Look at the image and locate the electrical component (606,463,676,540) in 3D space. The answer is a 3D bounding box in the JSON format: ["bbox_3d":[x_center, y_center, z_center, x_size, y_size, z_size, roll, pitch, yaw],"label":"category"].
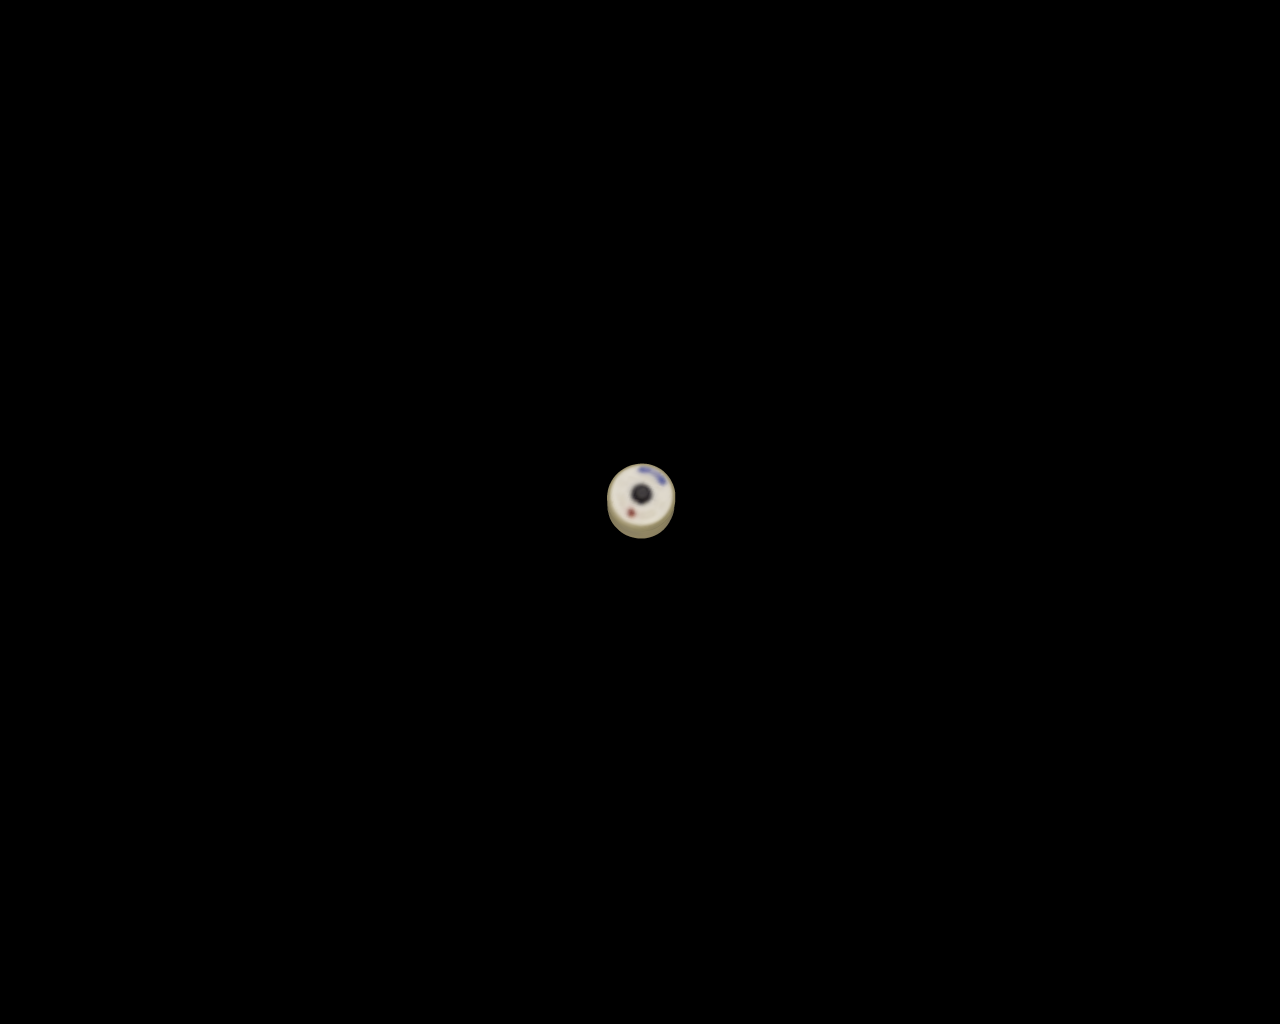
[{"bbox_3d":[0.001,-0.003,0.650,0.040,0.040,0.078,0,-13,0],"label":"electrical component"}]
